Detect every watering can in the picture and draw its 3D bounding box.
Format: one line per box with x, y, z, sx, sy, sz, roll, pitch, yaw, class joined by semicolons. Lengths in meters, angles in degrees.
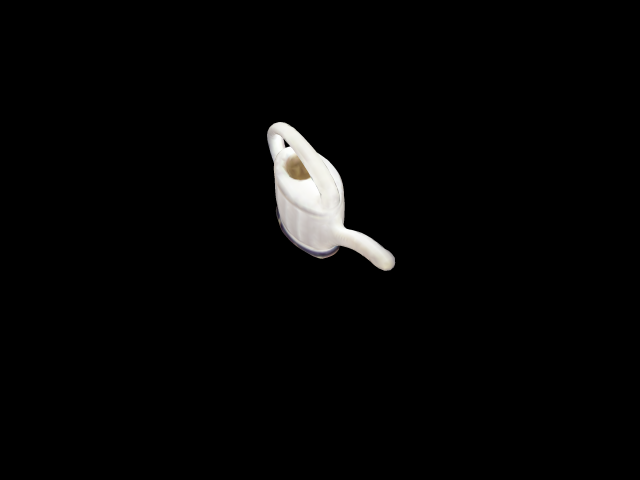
0.003;-0.043;0.850;0.105;0.353;0.219;-26;-29;-15;watering can
